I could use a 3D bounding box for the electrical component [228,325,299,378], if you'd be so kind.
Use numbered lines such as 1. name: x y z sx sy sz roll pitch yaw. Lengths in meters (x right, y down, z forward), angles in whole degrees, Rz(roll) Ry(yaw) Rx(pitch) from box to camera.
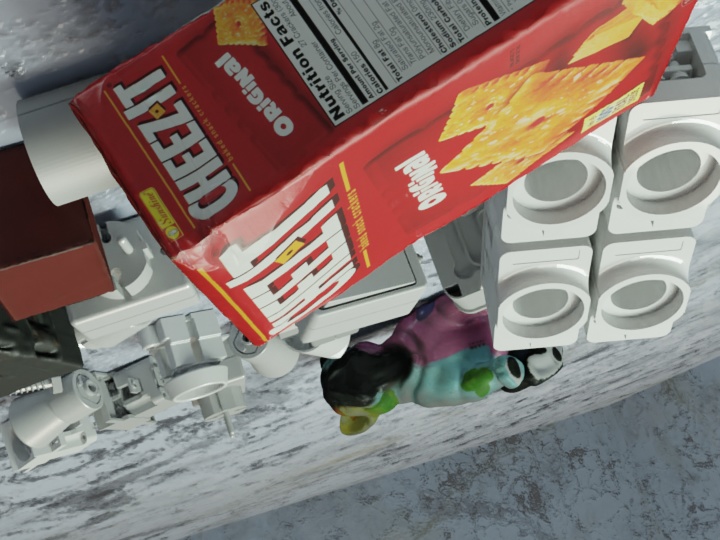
1. electrical component: -0.079 0.060 0.867 0.044 0.044 0.065 -22 160 9

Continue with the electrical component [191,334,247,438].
1. electrical component: -0.117 0.102 0.895 0.047 0.076 0.065 -17 165 -11

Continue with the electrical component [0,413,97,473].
1. electrical component: -0.261 0.137 0.907 0.064 0.042 0.081 -8 162 -44

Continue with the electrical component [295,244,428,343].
1. electrical component: 0.000 0.000 0.706 0.096 0.061 0.061 -15 162 -18

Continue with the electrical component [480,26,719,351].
1. electrical component: 0.123 -0.032 0.572 0.105 0.060 0.186 -5 141 0

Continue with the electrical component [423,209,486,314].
1. electrical component: 0.102 -0.027 0.715 0.113 0.078 0.057 -23 162 11

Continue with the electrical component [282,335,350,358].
1. electrical component: -0.031 0.049 0.882 0.043 0.043 0.081 -24 165 14

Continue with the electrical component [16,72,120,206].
1. electrical component: -0.087 -0.058 0.421 0.081 0.043 0.043 -19 165 -4

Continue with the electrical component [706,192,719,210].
1. electrical component: 0.214 -0.056 0.807 0.100 0.048 0.099 -20 165 -1

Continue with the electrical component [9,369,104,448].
1. electrical component: -0.231 0.104 0.829 0.065 0.044 0.044 -30 163 17

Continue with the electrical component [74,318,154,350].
1. electrical component: -0.158 0.028 0.648 0.078 0.040 0.040 -29 163 32

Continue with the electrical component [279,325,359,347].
1. electrical component: -0.045 0.027 0.777 0.076 0.047 0.083 -19 165 -3

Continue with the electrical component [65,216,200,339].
1. electrical component: -0.126 -0.002 0.564 0.066 0.047 0.076 -18 165 -5

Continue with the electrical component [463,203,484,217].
1. electrical component: 0.070 -0.060 0.617 0.055 0.045 0.045 -26 164 23

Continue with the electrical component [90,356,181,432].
1. electrical component: -0.181 0.100 0.876 0.064 0.042 0.081 -24 166 10

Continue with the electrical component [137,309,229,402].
1. electrical component: -0.125 0.064 0.790 0.066 0.055 0.048 -10 162 -34
